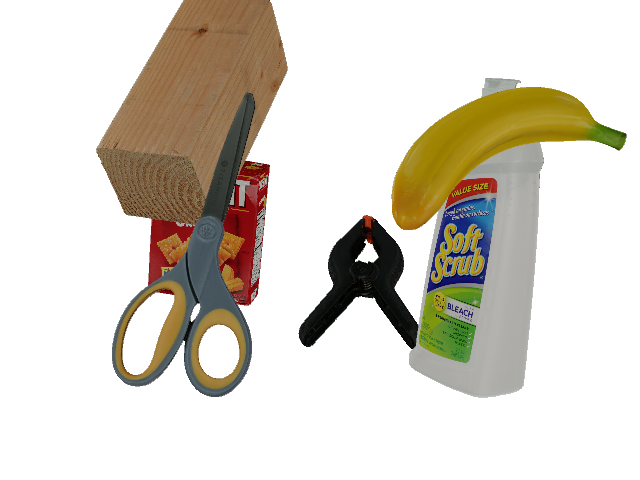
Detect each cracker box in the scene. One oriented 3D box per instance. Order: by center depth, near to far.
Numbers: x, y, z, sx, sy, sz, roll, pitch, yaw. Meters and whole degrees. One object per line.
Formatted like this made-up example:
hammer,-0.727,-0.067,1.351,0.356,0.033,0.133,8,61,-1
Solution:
cracker box,-0.171,-0.018,1.621,0.164,0.214,0.072,9,18,8

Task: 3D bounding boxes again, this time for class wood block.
wood block,-0.110,-0.122,0.966,0.091,0.206,0.090,8,-38,18

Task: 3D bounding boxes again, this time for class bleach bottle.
bleach bottle,0.131,-0.006,0.870,0.067,0.251,0.103,-5,15,-34

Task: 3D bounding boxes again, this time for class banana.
banana,0.108,-0.061,0.672,0.197,0.037,0.070,-22,45,-30

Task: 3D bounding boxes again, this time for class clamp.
clamp,0.054,0.046,1.094,0.120,0.171,0.039,11,-38,9

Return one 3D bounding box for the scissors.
scissors,-0.059,0.011,0.680,0.096,0.201,0.016,30,-8,7
